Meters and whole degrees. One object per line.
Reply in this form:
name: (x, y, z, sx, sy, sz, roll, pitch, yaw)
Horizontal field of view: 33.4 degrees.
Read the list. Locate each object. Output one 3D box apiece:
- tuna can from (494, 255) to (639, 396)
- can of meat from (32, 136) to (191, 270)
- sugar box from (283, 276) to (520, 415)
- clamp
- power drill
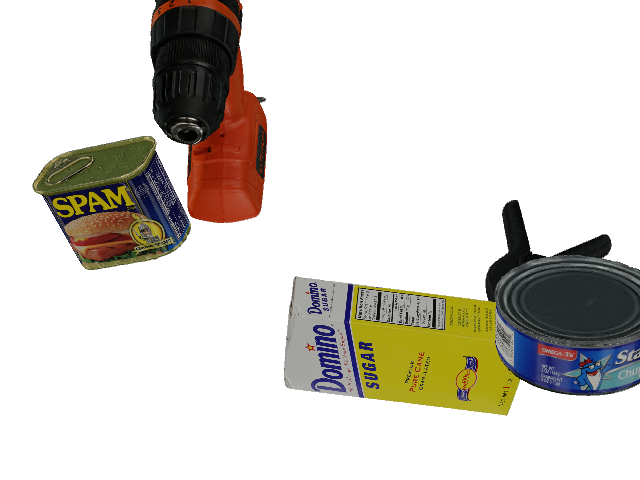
tuna can: (0.133, 0.043, 0.551, 0.086, 0.034, 0.086, -3, 28, 2)
can of meat: (-0.164, -0.028, 0.854, 0.102, 0.084, 0.057, -9, 35, 20)
sugar box: (0.062, 0.081, 0.802, 0.176, 0.048, 0.093, 5, -44, 0)
clamp: (0.214, 0.024, 1.113, 0.120, 0.039, 0.171, 26, 49, 28)
power drill: (-0.069, -0.094, 0.685, 0.057, 0.184, 0.188, 1, -34, 2)
